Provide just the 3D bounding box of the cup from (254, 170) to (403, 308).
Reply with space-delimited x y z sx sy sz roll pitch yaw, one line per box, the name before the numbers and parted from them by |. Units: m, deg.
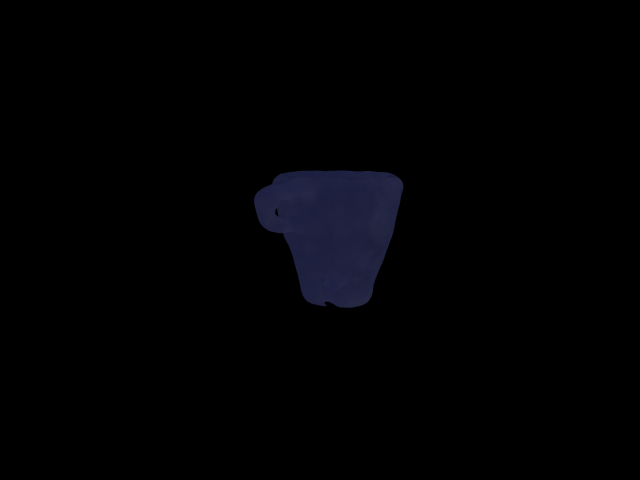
cup | 0.004 0.001 0.400 0.091 0.095 0.118 10 15 42
